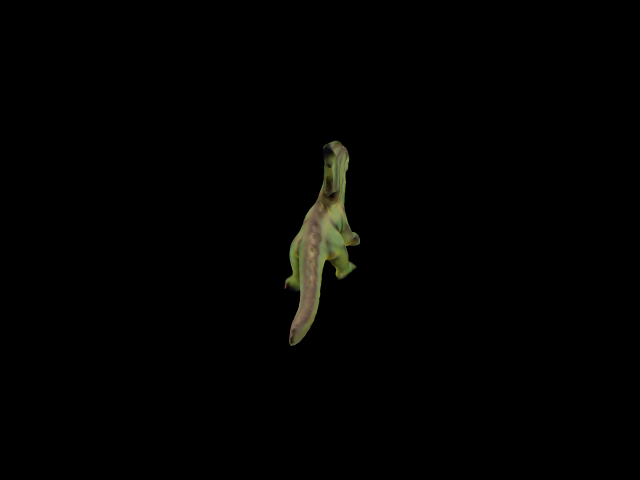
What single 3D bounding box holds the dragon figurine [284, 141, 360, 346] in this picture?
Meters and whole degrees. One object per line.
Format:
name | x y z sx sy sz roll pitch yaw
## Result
dragon figurine | 0.003 -0.043 0.850 0.122 0.238 0.419 3 28 7
